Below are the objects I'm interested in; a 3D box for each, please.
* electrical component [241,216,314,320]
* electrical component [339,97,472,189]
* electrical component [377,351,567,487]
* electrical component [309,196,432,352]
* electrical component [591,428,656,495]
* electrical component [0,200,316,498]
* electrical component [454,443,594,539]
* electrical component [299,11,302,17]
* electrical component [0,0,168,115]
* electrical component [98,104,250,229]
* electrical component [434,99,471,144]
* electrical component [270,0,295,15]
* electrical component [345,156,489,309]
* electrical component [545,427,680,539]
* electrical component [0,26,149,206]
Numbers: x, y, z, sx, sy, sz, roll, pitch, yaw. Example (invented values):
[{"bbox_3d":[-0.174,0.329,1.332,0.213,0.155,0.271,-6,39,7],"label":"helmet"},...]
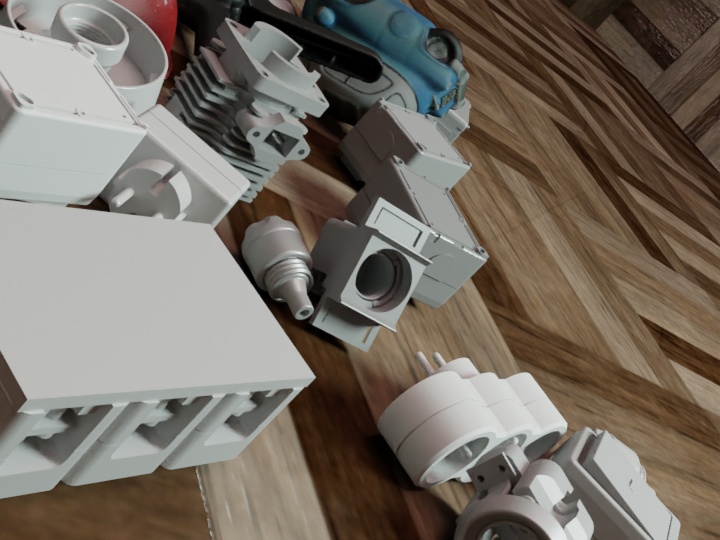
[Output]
[{"bbox_3d":[-0.042,0.001,0.597,0.035,0.035,0.061,18,36,-47],"label":"electrical component"},{"bbox_3d":[0.037,-0.087,0.856,0.096,0.061,0.061,7,42,-56],"label":"electrical component"},{"bbox_3d":[0.057,0.075,0.608,0.138,0.052,0.073,8,41,-54],"label":"electrical component"},{"bbox_3d":[0.000,0.000,0.621,0.042,0.081,0.064,30,-3,-33],"label":"electrical component"},{"bbox_3d":[0.165,0.135,0.699,0.062,0.043,0.043,36,23,-19],"label":"electrical component"},{"bbox_3d":[-0.102,0.030,0.406,0.089,0.061,0.150,53,24,23],"label":"electrical component"},{"bbox_3d":[0.080,0.132,0.536,0.078,0.058,0.057,59,24,2],"label":"electrical component"},{"bbox_3d":[-0.010,-0.213,1.021,0.099,0.048,0.100,49,23,13],"label":"electrical component"},{"bbox_3d":[-0.157,-0.110,0.594,0.099,0.064,0.099,23,36,-18],"label":"electrical component"},{"bbox_3d":[-0.103,-0.039,0.546,0.066,0.047,0.076,41,22,-7],"label":"electrical component"},{"bbox_3d":[0.059,-0.138,0.985,0.061,0.061,0.096,39,22,-10],"label":"electrical component"},{"bbox_3d":[-0.082,-0.214,0.905,0.077,0.044,0.079,53,24,22],"label":"electrical component"},{"bbox_3d":[0.033,-0.027,0.741,0.062,0.061,0.096,26,28,-37],"label":"electrical component"},{"bbox_3d":[0.142,0.145,0.616,0.096,0.061,0.062,46,22,7],"label":"electrical component"},{"bbox_3d":[-0.158,-0.068,0.487,0.061,0.061,0.096,52,23,20],"label":"electrical component"}]
